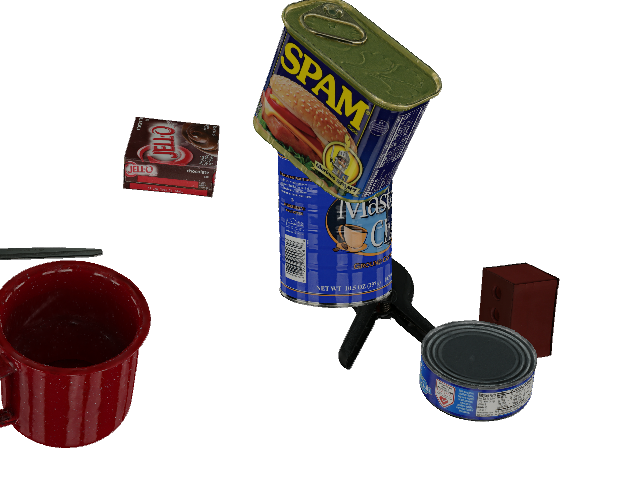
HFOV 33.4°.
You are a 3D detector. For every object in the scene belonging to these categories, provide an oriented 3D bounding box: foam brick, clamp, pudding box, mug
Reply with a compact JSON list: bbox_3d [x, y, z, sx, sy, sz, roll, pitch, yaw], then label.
[{"bbox_3d":[0.183,0.066,0.991,0.051,0.078,0.053,-7,19,-25],"label":"foam brick"},{"bbox_3d":[0.080,0.074,1.189,0.120,0.171,0.039,5,-43,-4],"label":"clamp"},{"bbox_3d":[-0.150,-0.086,1.083,0.090,0.039,0.113,6,25,-6],"label":"pudding box"},{"bbox_3d":[-0.163,0.078,0.649,0.093,0.082,0.117,38,46,25],"label":"mug"}]

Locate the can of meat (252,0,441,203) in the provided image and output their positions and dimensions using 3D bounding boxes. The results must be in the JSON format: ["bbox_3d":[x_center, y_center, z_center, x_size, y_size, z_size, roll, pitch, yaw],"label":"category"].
[{"bbox_3d":[0.012,-0.084,0.648,0.102,0.084,0.057,42,45,20],"label":"can of meat"}]

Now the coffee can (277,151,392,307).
[{"bbox_3d":[0.013,-0.023,0.945,0.103,0.140,0.103,-1,16,0],"label":"coffee can"}]

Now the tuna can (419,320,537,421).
[{"bbox_3d":[0.117,0.097,0.797,0.086,0.034,0.086,1,29,-1],"label":"tuna can"}]

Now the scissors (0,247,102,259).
[{"bbox_3d":[-0.290,0.018,0.873,0.202,0.016,0.096,5,23,5],"label":"scissors"}]
